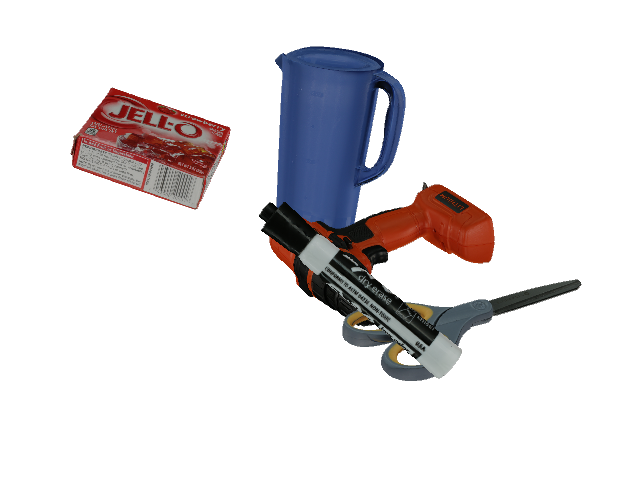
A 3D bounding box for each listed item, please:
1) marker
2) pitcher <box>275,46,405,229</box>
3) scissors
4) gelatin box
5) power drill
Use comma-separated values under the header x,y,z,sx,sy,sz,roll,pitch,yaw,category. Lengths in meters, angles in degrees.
x,y,z,sx,sy,sz,roll,pitch,yaw,category
0.018,0.023,0.530,0.121,0.020,0.020,40,1,1,marker
0.014,-0.127,1.411,0.144,0.243,0.149,-2,23,-19,pitcher
0.118,0.065,0.801,0.201,0.016,0.096,-5,31,-9,scissors
-0.112,-0.063,0.713,0.089,0.030,0.073,19,33,-2,gelatin box
0.066,0.009,1.000,0.187,0.057,0.185,-14,30,-23,power drill
